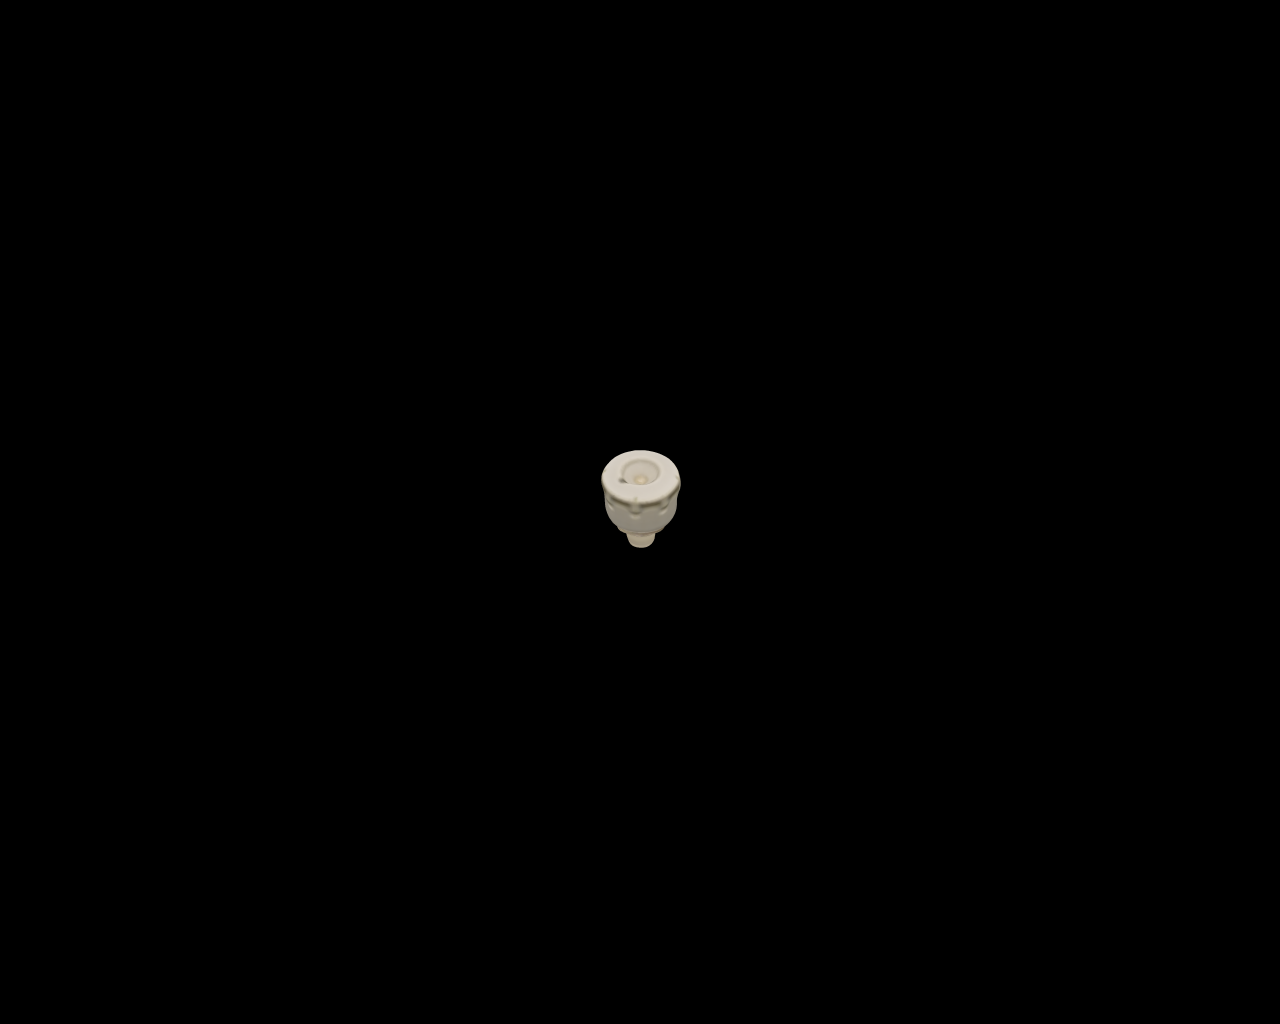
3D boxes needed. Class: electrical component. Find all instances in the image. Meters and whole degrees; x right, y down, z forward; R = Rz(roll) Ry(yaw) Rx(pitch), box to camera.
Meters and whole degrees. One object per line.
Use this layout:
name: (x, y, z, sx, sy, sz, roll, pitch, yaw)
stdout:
electrical component: (0.001, -0.003, 0.650, 0.048, 0.062, 0.048, 0, 45, 0)
